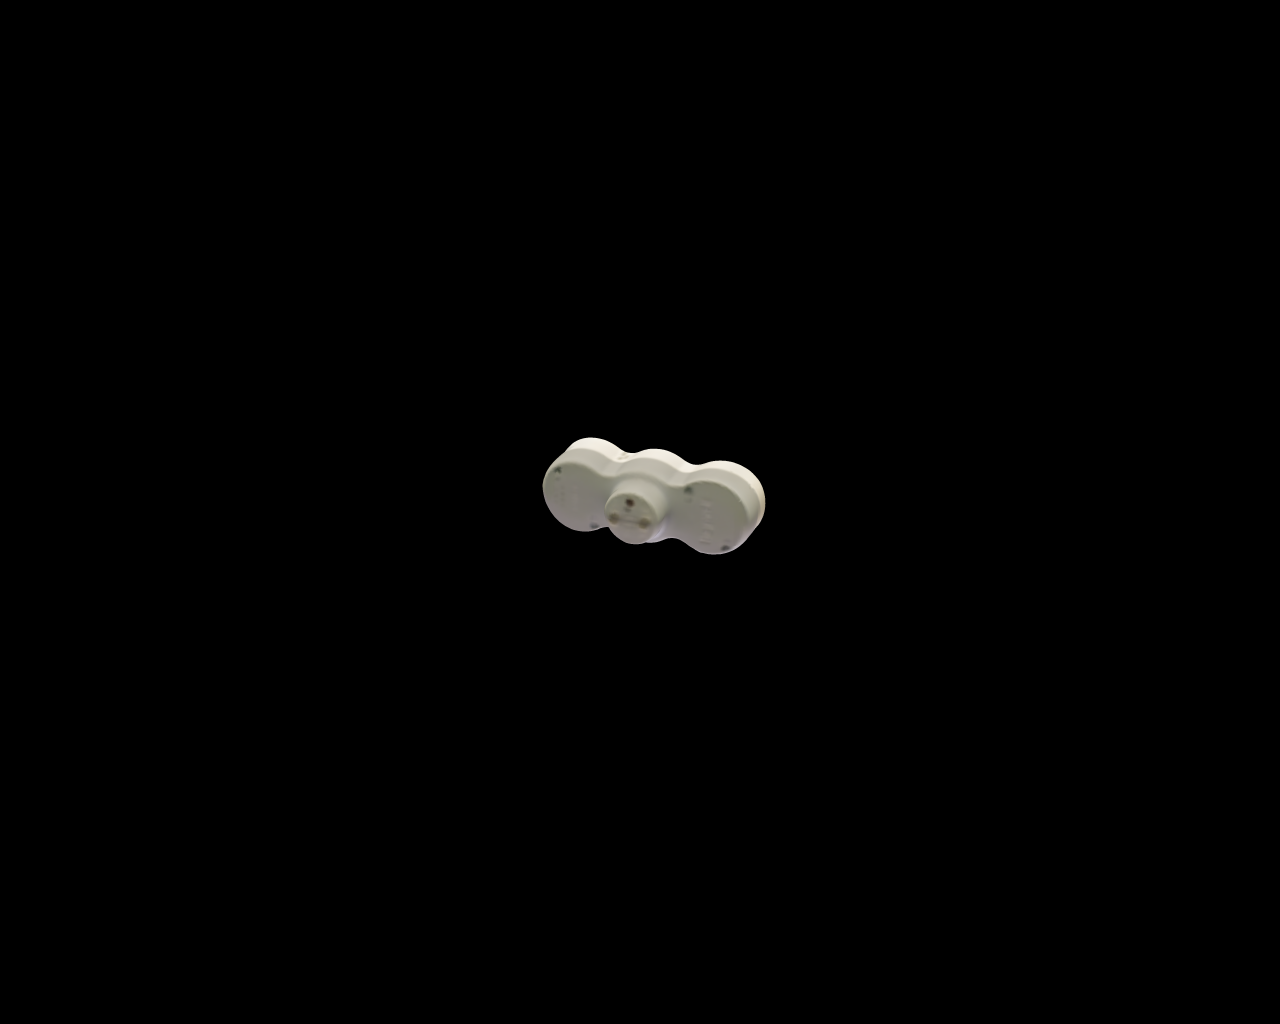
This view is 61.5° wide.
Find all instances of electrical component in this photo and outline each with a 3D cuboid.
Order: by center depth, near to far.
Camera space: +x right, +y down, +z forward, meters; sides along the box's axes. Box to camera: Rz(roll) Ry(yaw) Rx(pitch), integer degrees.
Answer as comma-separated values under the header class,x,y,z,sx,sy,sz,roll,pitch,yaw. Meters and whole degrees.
class,x,y,z,sx,sy,sz,roll,pitch,yaw
electrical component,0.001,-0.003,0.650,0.138,0.052,0.074,10,28,20
